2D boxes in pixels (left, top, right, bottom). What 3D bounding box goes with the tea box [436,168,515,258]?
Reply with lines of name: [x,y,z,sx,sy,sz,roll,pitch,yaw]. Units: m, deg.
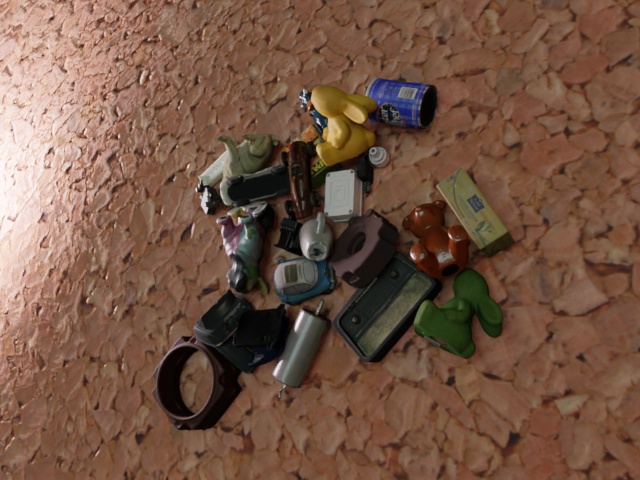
tea box: [0.321,-0.055,1.109,0.068,0.098,0.170,-37,65,15]

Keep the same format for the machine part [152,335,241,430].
machine part: [-0.311,0.352,1.338,0.202,0.087,0.201,41,97,28]

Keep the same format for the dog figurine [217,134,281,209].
dog figurine: [-0.186,-0.181,1.420,0.172,0.121,0.190,-3,98,16]

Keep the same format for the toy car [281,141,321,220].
toy car: [-0.049,-0.147,1.284,0.089,0.053,0.202,-13,66,23]

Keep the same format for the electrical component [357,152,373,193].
electrical component: [0.106,-0.160,1.267,0.021,0.063,0.094,-4,76,26]

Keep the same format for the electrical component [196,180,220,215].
electrical component: [-0.307,-0.114,1.461,0.102,0.045,0.078,58,132,39]

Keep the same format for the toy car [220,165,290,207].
toy car: [-0.152,-0.139,1.363,0.202,0.056,0.073,-14,107,-3]

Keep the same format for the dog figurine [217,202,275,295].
dog figurine: [-0.174,0.029,1.348,0.109,0.191,0.219,1,111,25]

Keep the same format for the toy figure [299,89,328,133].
toy figure: [-0.002,-0.325,1.369,0.064,0.058,0.154,-50,61,34]

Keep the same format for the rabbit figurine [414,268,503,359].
rabbit figurine: [0.287,0.136,1.071,0.159,0.121,0.170,27,75,27]

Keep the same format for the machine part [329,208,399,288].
machine part: [0.093,0.017,1.188,0.179,0.056,0.179,-40,31,30]

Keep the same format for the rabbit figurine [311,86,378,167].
rabbit figurine: [0.046,-0.272,1.219,0.162,0.173,0.122,-9,32,36]

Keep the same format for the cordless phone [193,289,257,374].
cordless phone: [-0.202,0.226,1.322,0.184,0.088,0.146,41,55,3]

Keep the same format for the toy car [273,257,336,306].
toy car: [-0.050,0.090,1.262,0.162,0.103,0.109,-13,72,26]

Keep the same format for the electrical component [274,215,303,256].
electrical component: [-0.059,-0.027,1.314,0.048,0.074,0.119,19,83,31]

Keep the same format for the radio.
radio: [0.142,0.141,1.163,0.131,0.073,0.229,43,97,28]

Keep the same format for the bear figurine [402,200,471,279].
bear figurine: [0.232,-0.020,1.110,0.120,0.131,0.196,-25,50,12]

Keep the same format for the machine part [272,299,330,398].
machine part: [-0.043,0.246,1.232,0.079,0.079,0.243,23,89,30]

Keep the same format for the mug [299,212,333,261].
mug: [-0.003,-0.004,1.238,0.081,0.107,0.109,15,113,-10]

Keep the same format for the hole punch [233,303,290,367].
hole punch: [-0.127,0.228,1.256,0.116,0.092,0.142,-8,36,18]
